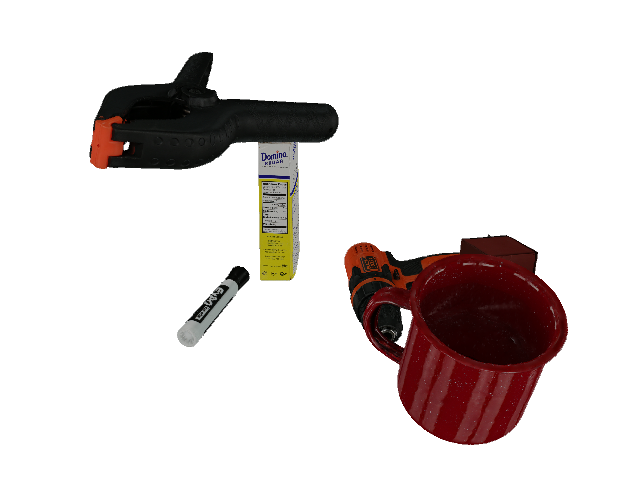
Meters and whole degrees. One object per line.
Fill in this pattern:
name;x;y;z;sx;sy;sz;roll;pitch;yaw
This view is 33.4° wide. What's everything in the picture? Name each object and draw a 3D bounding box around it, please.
power drill;0.125;0.052;1.176;0.187;0.057;0.184;-3;28;-5
marker;-0.094;0.057;0.961;0.020;0.020;0.121;0;26;23
foam brick;0.159;0.040;0.971;0.051;0.078;0.053;-6;20;-23
clamp;-0.083;-0.082;0.663;0.120;0.039;0.171;26;27;35
mug;0.081;0.065;0.645;0.117;0.081;0.093;18;44;9
sugar box;-0.050;-0.049;1.278;0.048;0.176;0.093;0;23;4
